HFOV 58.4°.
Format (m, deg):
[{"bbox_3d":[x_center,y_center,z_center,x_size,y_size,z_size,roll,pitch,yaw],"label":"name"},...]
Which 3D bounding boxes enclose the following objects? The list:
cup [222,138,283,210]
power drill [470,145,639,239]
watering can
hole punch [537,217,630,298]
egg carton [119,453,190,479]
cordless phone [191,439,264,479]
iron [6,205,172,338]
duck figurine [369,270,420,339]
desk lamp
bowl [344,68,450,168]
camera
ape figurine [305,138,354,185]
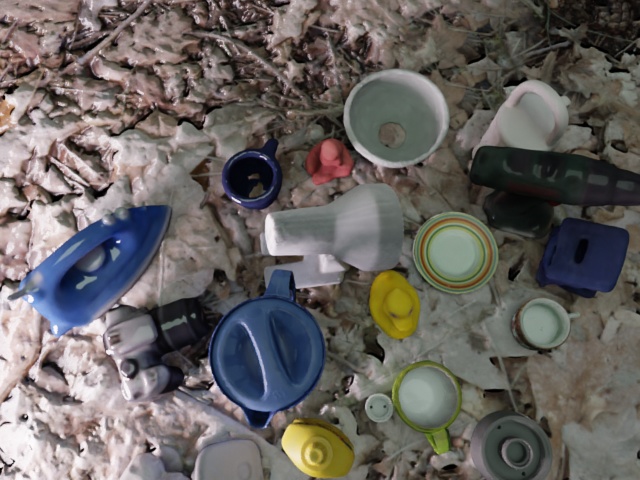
[{"bbox_3d":[-0.095,-0.096,0.898,0.091,0.095,0.118,26,78,8],"label":"cup"},{"bbox_3d":[0.322,-0.068,0.821,0.229,0.208,0.076,14,77,5],"label":"power drill"},{"bbox_3d":[0.305,-0.162,0.853,0.101,0.194,0.173,31,79,9],"label":"watering can"},{"bbox_3d":[0.391,0.026,0.856,0.101,0.091,0.109,21,78,7],"label":"hole punch"},{"bbox_3d":[-0.248,0.382,0.796,0.107,0.069,0.150,30,79,9],"label":"egg carton"},{"bbox_3d":[-0.127,0.342,0.743,0.094,0.185,0.147,-9,76,0],"label":"cordless phone"},{"bbox_3d":[-0.338,0.019,0.852,0.118,0.141,0.258,43,81,11],"label":"iron"},{"bbox_3d":[0.113,0.092,0.850,0.077,0.086,0.104,-14,76,-2],"label":"duck figurine"},{"bbox_3d":[0.007,0.003,0.810,0.203,0.213,0.118,-9,76,0],"label":"desk lamp"},{"bbox_3d":[0.120,-0.186,0.925,0.167,0.075,0.167,0,76,2],"label":"bowl"},{"bbox_3d":[-0.233,0.149,0.838,0.137,0.101,0.143,-21,76,-4],"label":"camera"},{"bbox_3d":[0.016,-0.131,0.906,0.077,0.092,0.076,20,77,7],"label":"ape figurine"}]
